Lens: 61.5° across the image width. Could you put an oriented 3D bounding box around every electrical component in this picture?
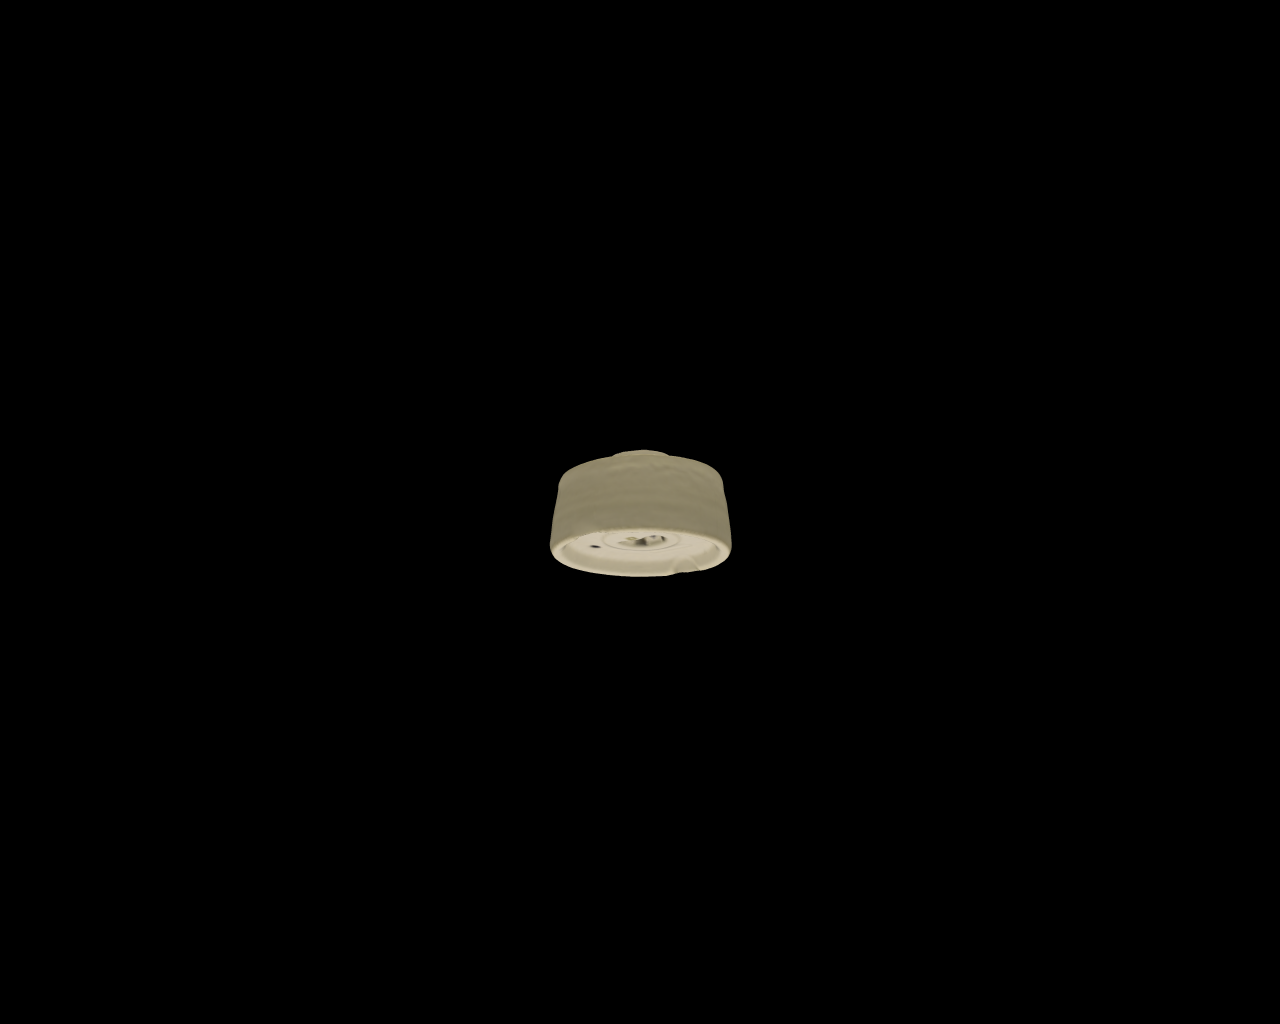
[{"bbox_3d":[0.001,-0.003,0.650,0.108,0.060,0.108,0,-18,0],"label":"electrical component"}]
